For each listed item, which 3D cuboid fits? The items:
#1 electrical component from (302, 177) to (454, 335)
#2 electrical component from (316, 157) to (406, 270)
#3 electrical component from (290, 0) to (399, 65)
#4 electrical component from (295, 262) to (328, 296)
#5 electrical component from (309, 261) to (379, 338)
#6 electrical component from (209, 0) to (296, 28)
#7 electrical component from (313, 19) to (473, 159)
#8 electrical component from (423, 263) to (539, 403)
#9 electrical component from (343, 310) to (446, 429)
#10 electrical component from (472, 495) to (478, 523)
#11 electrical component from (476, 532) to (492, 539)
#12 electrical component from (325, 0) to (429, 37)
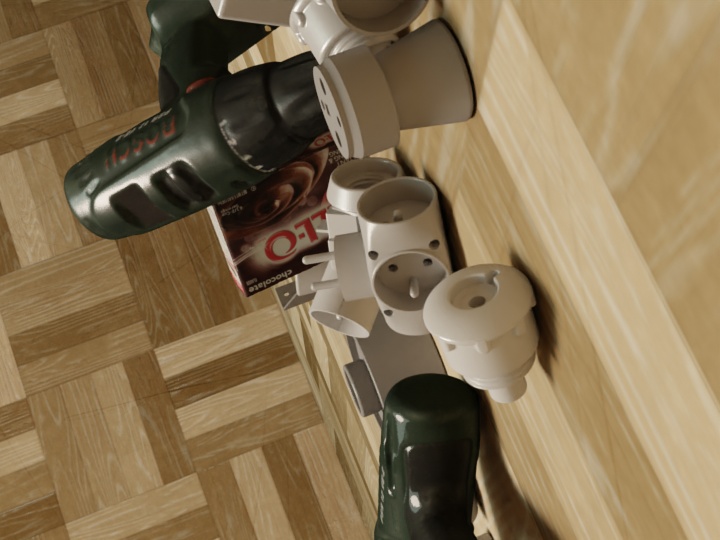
[{"bbox_3d":[0.009,-0.004,0.583,0.044,0.079,0.077,-89,-13,-52],"label":"electrical component"},{"bbox_3d":[0.006,-0.032,0.625,0.048,0.066,0.055,-60,-30,-52],"label":"electrical component"},{"bbox_3d":[-0.001,-0.108,0.511,0.062,0.048,0.048,60,170,16],"label":"electrical component"},{"bbox_3d":[-0.016,-0.004,0.813,0.044,0.065,0.044,177,90,-89],"label":"electrical component"},{"bbox_3d":[0.000,0.000,0.726,0.043,0.043,0.081,92,-161,-72],"label":"electrical component"},{"bbox_3d":[-0.042,-0.175,0.572,0.047,0.066,0.076,63,141,41],"label":"electrical component"},{"bbox_3d":[0.013,-0.074,0.448,0.045,0.055,0.045,159,90,-83],"label":"electrical component"},{"bbox_3d":[0.058,0.032,0.470,0.062,0.048,0.048,66,176,-36],"label":"electrical component"},{"bbox_3d":[0.022,0.078,0.782,0.108,0.060,0.108,159,90,-83],"label":"electrical component"},{"bbox_3d":[0.063,0.158,0.789,0.040,0.040,0.078,-120,12,-52],"label":"electrical component"},{"bbox_3d":[0.086,0.258,0.828,0.113,0.057,0.078,81,166,-59],"label":"electrical component"},{"bbox_3d":[-0.003,-0.134,0.452,0.081,0.043,0.043,-119,11,-51],"label":"electrical component"}]
